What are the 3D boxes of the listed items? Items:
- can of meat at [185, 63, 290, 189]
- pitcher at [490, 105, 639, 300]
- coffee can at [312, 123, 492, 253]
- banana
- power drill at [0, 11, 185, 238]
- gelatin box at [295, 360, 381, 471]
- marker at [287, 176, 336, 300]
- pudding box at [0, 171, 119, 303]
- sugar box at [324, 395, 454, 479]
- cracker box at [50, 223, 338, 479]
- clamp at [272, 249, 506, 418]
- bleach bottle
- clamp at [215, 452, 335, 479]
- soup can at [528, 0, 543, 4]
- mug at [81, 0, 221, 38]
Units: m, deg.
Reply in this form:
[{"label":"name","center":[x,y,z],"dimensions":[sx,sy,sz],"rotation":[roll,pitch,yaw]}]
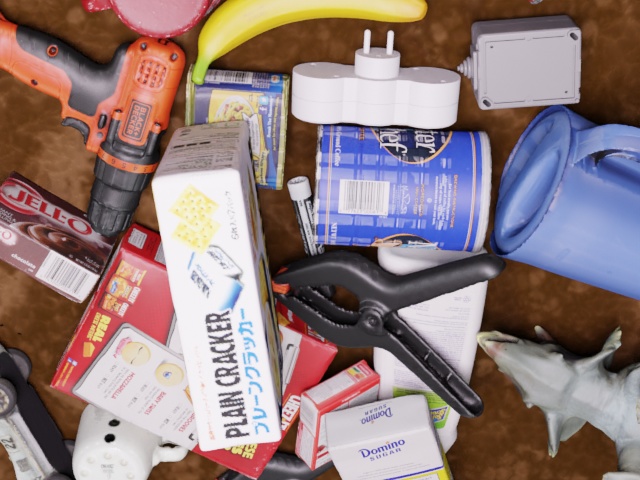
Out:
[{"label":"can of meat","center":[-0.070,-0.094,0.901],"dimensions":[0.084,0.057,0.102],"rotation":[4,114,-2]},{"label":"pitcher","center":[0.277,-0.013,0.883],"dimensions":[0.242,0.149,0.145],"rotation":[20,107,-11]},{"label":"coffee can","center":[0.066,-0.043,0.894],"dimensions":[0.140,0.103,0.103],"rotation":[3,114,1]},{"label":"banana","center":[-0.016,-0.182,0.862],"dimensions":[0.198,0.037,0.069],"rotation":[-17,85,3]},{"label":"power drill","center":[-0.223,-0.106,0.901],"dimensions":[0.187,0.057,0.184],"rotation":[18,110,-9]},{"label":"gelatin box","center":[0.016,0.162,0.982],"dimensions":[0.073,0.030,0.089],"rotation":[-24,139,-30]},{"label":"marker","center":[-0.006,0.001,0.962],"dimensions":[0.020,0.020,0.121],"rotation":[-11,113,7]},{"label":"pudding box","center":[-0.238,-0.004,0.928],"dimensions":[0.113,0.090,0.039],"rotation":[33,112,-13]},{"label":"sugar box","center":[0.070,0.212,0.973],"dimensions":[0.093,0.048,0.176],"rotation":[-13,132,7]},{"label":"cracker box","center":[-0.114,0.103,0.983],"dimensions":[0.213,0.072,0.164],"rotation":[26,113,-11]},{"label":"clamp","center":[0.056,0.069,0.914],"dimensions":[0.210,0.036,0.164],"rotation":[10,123,24]},{"label":"bleach bottle","center":[0.088,0.119,0.989],"dimensions":[0.102,0.068,0.251],"rotation":[9,117,3]},{"label":"clamp","center":[-0.018,0.252,1.065],"dimensions":[0.171,0.039,0.120],"rotation":[-13,107,10]},{"label":"soup can","center":[0.141,-0.237,0.824],"dimensions":[0.102,0.068,0.069],"rotation":[28,112,-10]},{"label":"mug","center":[-0.133,-0.204,0.839],"dimensions":[0.117,0.081,0.093],"rotation":[-13,113,7]}]
